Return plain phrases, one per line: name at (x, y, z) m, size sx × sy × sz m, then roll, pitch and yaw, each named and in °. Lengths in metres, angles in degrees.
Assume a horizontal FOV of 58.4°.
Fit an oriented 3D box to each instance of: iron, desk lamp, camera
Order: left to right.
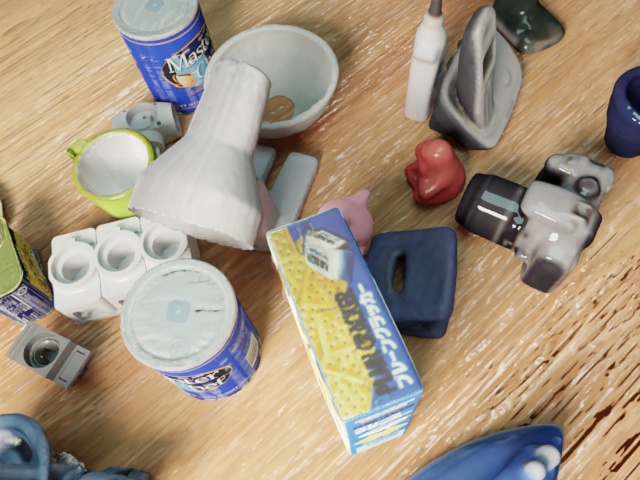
desk lamp at (-0.089, -0.066, 0.594) m, size 0.117 × 0.214 × 0.203 m, roll 15°, pitch 66°, yaw 11°
iron at (0.129, 0.230, 0.474) m, size 0.258 × 0.141 × 0.118 m, roll -38°, pitch 67°, yaw -13°
camera at (0.228, -0.039, 0.621) m, size 0.136 × 0.101 × 0.143 m, roll 25°, pitch 69°, yaw 15°

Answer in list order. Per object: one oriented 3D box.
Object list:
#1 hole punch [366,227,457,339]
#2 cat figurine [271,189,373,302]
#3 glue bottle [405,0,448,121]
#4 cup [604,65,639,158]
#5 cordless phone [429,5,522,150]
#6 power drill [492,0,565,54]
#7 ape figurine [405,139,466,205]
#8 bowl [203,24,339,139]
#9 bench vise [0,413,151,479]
hole punch at (0.090, 0.044, 0.596) m, size 0.101 × 0.091 × 0.108 m, roll 6°, pitch 65°, yaw 7°
cat figurine at (0.006, 0.002, 0.607) m, size 0.128 × 0.118 × 0.067 m, roll -25°, pitch 65°, yaw -8°
glue bottle at (0.129, -0.221, 0.676) m, size 0.037 × 0.173 × 0.078 m, roll 16°, pitch 66°, yaw 12°
cup at (0.370, -0.126, 0.656) m, size 0.091 × 0.095 × 0.118 m, roll 5°, pitch 65°, yaw 7°
cordless phone at (0.191, -0.208, 0.658) m, size 0.094 × 0.185 × 0.148 m, roll 19°, pitch 67°, yaw 13°
power drill at (0.280, -0.340, 0.703) m, size 0.076 × 0.208 × 0.229 m, roll -28°, pitch 65°, yaw -9°
ape figurine at (0.131, -0.084, 0.654) m, size 0.076 × 0.092 × 0.078 m, roll 21°, pitch 67°, yaw 14°
bowl at (-0.057, -0.188, 0.728) m, size 0.167 × 0.075 × 0.167 m, roll -2°, pitch 64°, yaw 3°
bench vise at (-0.246, 0.197, 0.474) m, size 0.207 × 0.220 × 0.121 m, roll -9°, pitch 64°, yaw 0°
